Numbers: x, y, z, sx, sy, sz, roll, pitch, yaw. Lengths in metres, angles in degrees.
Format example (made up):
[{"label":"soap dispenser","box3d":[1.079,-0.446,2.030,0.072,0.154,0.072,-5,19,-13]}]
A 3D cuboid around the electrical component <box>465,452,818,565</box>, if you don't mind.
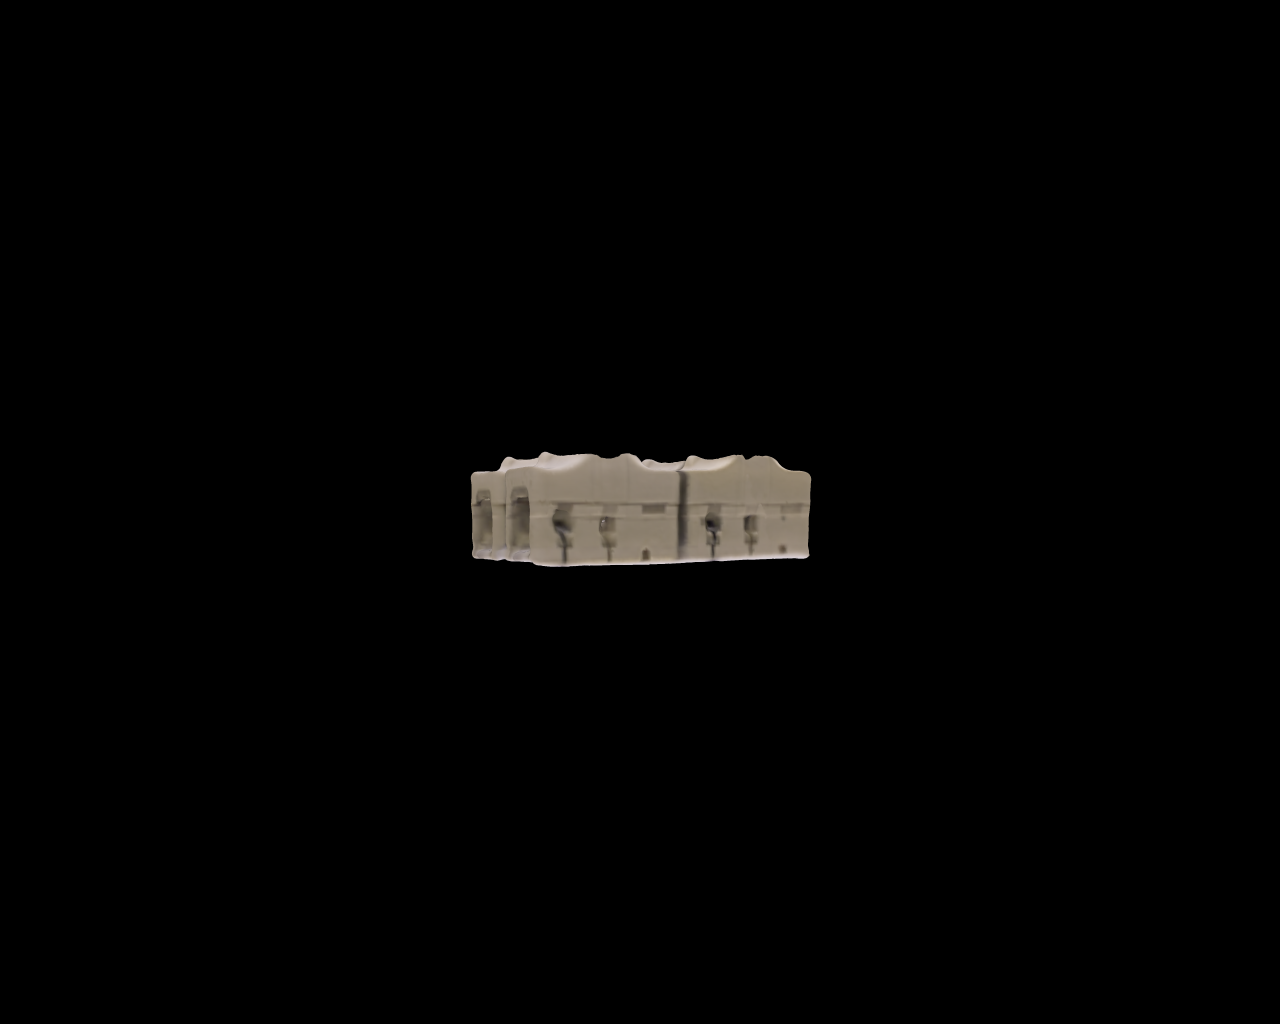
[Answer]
[{"label":"electrical component","box3d":[0.001,-0.003,0.650,0.186,0.060,0.105,0,0,-28]}]
